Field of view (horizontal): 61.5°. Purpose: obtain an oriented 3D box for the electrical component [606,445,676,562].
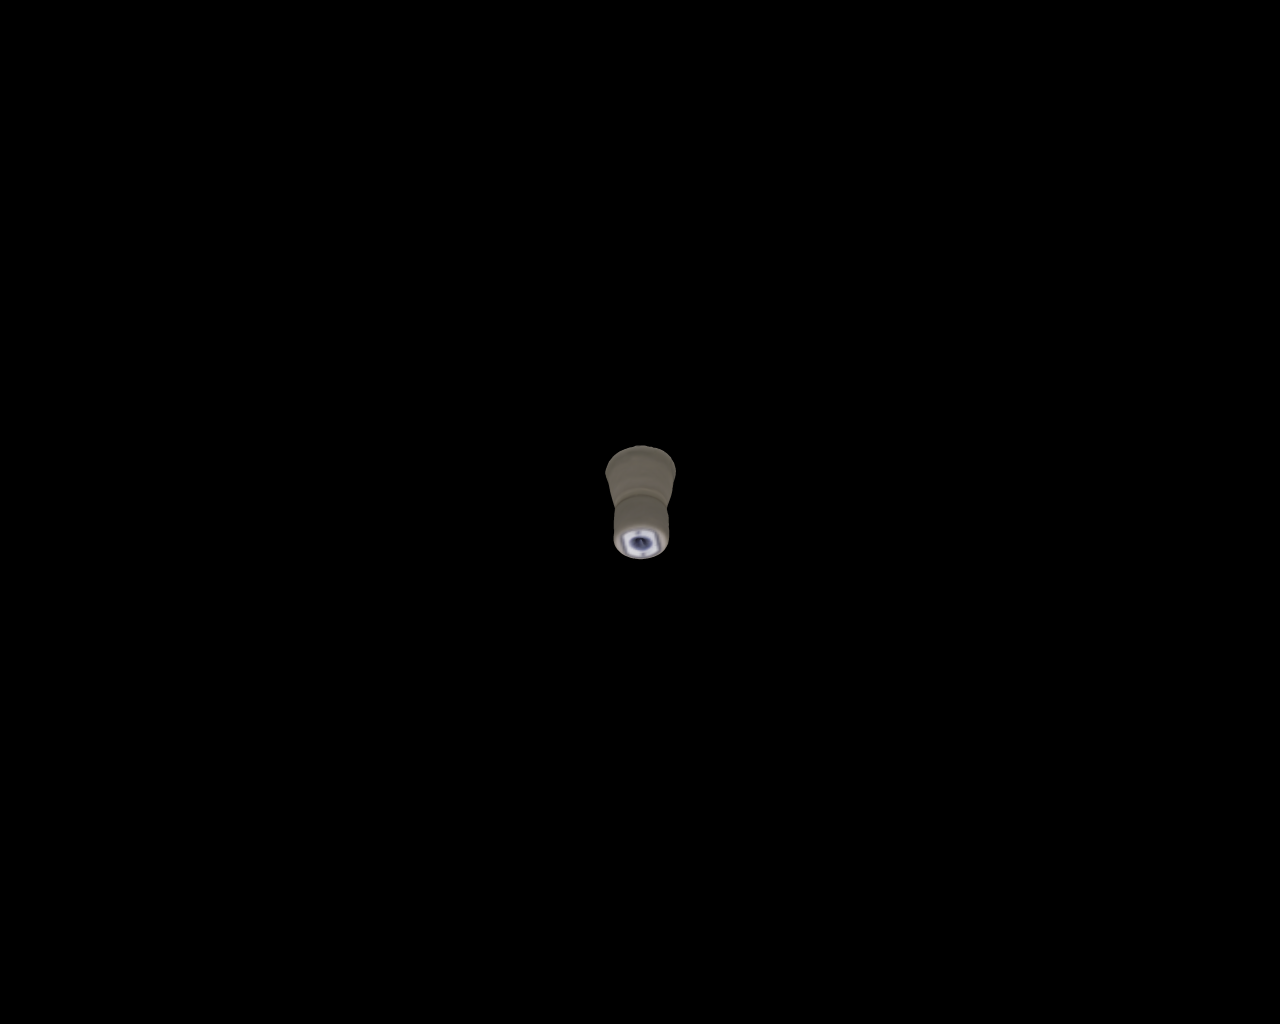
[{"bbox_3d":[0.001,-0.003,0.650,0.044,0.065,0.044,0,-43,0],"label":"electrical component"}]
